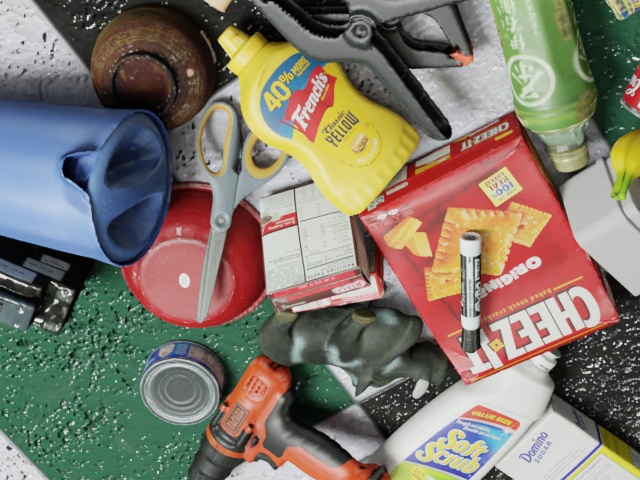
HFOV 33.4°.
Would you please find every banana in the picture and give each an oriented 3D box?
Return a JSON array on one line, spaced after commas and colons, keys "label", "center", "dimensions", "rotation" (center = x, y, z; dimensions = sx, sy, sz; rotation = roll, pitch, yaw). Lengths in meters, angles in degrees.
[{"label": "banana", "center": [0.303, -0.060, 0.918], "dimensions": [0.197, 0.037, 0.069], "rotation": [5, 91, -41]}]

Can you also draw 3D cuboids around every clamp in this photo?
[{"label": "clamp", "center": [0.040, -0.170, 0.882], "dimensions": [0.210, 0.036, 0.165], "rotation": [14, 129, 6]}, {"label": "clamp", "center": [0.050, -0.192, 0.911], "dimensions": [0.171, 0.039, 0.120], "rotation": [38, 125, -11]}]

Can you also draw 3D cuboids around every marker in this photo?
[{"label": "marker", "center": [0.135, 0.050, 0.956], "dimensions": [0.020, 0.020, 0.121], "rotation": [-2, 118, 6]}]

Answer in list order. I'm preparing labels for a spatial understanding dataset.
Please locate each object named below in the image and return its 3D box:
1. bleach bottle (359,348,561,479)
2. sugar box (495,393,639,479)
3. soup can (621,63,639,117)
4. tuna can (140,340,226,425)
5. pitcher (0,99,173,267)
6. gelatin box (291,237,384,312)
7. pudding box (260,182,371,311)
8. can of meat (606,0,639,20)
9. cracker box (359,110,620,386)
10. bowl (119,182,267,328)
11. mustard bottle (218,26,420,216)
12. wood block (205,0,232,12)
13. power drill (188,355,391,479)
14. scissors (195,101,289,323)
[{"label": "bleach bottle", "center": [0.144, 0.190, 1.085], "dimensions": [0.102, 0.068, 0.251], "rotation": [36, 111, -7]}, {"label": "sugar box", "center": [0.277, 0.241, 1.108], "dimensions": [0.176, 0.048, 0.093], "rotation": [36, 114, -9]}, {"label": "soup can", "center": [0.306, -0.148, 0.893], "dimensions": [0.068, 0.068, 0.102], "rotation": [19, 117, -5]}, {"label": "tuna can", "center": [-0.142, 0.149, 1.104], "dimensions": [0.086, 0.033, 0.086], "rotation": [2, 117, 4]}, {"label": "pitcher", "center": [-0.257, -0.059, 0.941], "dimensions": [0.243, 0.144, 0.149], "rotation": [10, 132, 20]}, {"label": "gelatin box", "center": [0.016, 0.032, 1.008], "dimensions": [0.089, 0.073, 0.030], "rotation": [-10, 117, 9]}, {"label": "pudding box", "center": [-0.007, 0.001, 0.972], "dimensions": [0.090, 0.113, 0.039], "rotation": [-16, 145, 12]}, {"label": "can of meat", "center": [0.254, -0.240, 0.858], "dimensions": [0.084, 0.057, 0.102], "rotation": [-29, 111, 21]}, {"label": "cracker box", "center": [0.157, 0.013, 0.987], "dimensions": [0.164, 0.072, 0.213], "rotation": [-26, 113, 18]}, {"label": "bowl", "center": [-0.124, 0.027, 1.029], "dimensions": [0.162, 0.055, 0.162], "rotation": [2, 117, 4]}, {"label": "mustard bottle", "center": [-0.011, -0.116, 0.930], "dimensions": [0.191, 0.058, 0.096], "rotation": [41, 82, -7]}, {"label": "wood block", "center": [-0.052, -0.296, 0.836], "dimensions": [0.090, 0.090, 0.206], "rotation": [33, 115, -12]}, {"label": "power drill", "center": [-0.036, 0.235, 1.091], "dimensions": [0.188, 0.057, 0.185], "rotation": [37, 117, 13]}, {"label": "scissors", "center": [-0.072, -0.027, 0.979], "dimensions": [0.096, 0.016, 0.202], "rotation": [-4, 94, -6]}]
